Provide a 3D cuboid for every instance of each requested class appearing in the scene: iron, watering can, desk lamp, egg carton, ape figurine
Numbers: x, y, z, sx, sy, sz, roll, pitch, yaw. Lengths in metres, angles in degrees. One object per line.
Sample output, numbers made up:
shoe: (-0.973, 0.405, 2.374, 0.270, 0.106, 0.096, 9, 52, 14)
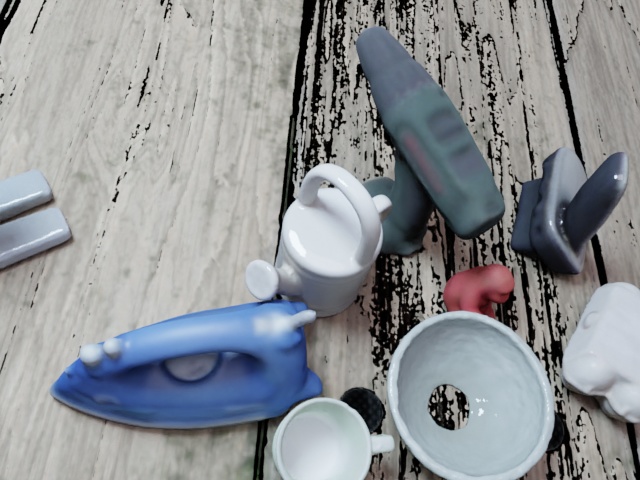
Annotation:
iron: (-0.124, 0.105, 0.521, 0.258, 0.141, 0.118, -6, 64, -13)
watering can: (0.007, 0.004, 0.566, 0.101, 0.194, 0.173, 29, 62, 6)
desk lamp: (-0.366, -0.048, 0.519, 0.203, 0.213, 0.118, -27, 70, -21)
egg carton: (0.333, 0.120, 0.632, 0.107, 0.069, 0.150, 33, 62, 8)
ape figurine: (0.180, 0.057, 0.626, 0.076, 0.092, 0.078, 43, 64, 13)

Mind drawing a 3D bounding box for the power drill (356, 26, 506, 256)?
power drill: (0.092, -0.081, 0.617, 0.076, 0.208, 0.229, -28, 70, -21)

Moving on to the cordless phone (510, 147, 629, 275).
cordless phone: (0.303, -0.058, 0.654, 0.094, 0.185, 0.147, 17, 61, 0)

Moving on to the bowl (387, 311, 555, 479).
bowl: (0.141, 0.162, 0.575, 0.167, 0.075, 0.167, 4, 62, -7)
